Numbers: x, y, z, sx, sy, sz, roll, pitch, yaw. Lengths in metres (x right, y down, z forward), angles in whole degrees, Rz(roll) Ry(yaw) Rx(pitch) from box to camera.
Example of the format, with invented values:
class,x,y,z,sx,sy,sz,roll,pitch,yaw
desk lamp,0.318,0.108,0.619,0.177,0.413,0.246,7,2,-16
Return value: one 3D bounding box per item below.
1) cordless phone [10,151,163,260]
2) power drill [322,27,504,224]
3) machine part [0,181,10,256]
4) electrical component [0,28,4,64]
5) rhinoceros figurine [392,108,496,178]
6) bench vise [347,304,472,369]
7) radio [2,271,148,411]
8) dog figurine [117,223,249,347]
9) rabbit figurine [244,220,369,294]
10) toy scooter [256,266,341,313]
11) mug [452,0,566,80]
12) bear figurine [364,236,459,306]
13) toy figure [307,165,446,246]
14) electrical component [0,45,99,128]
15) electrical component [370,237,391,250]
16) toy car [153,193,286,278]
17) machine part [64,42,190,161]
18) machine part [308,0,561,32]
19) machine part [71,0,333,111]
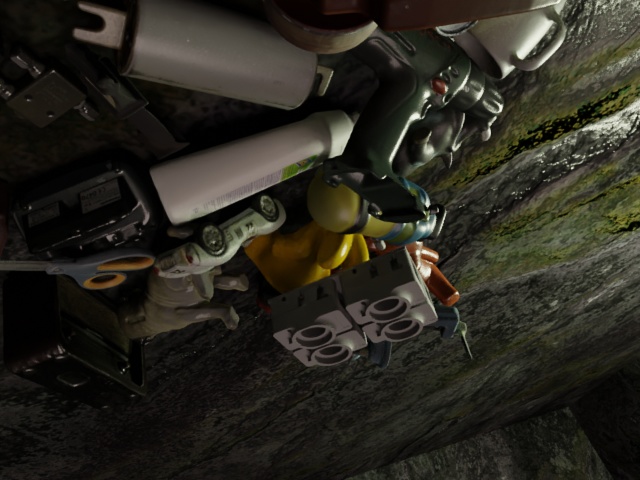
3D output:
class,x,y,z,sx,sy,sz,roll,pitch,yaw
cordless phone,-0.245,-0.011,0.630,0.147,0.089,0.184,-22,158,-2
power drill,0.098,-0.124,0.554,0.232,0.086,0.207,30,78,-31
machine part,-0.402,-0.019,0.529,0.179,0.056,0.179,-16,147,-11
electrical component,-0.313,-0.155,0.401,0.075,0.048,0.119,-37,146,19
rhinoceros figurine,0.132,-0.123,0.685,0.190,0.073,0.112,-32,144,14
bench vise,0.111,0.117,0.822,0.241,0.129,0.223,4,130,-3
radio,-0.320,0.138,0.725,0.073,0.131,0.229,-22,146,2
dog figurine,-0.216,0.059,0.724,0.191,0.121,0.172,-13,115,15
rabbit figurine,-0.001,-0.002,0.729,0.121,0.163,0.173,31,102,-37
toy scooter,-0.010,0.081,0.885,0.184,0.075,0.135,-24,145,-6
mug,0.209,-0.231,0.560,0.107,0.110,0.080,-47,137,10
bear figurine,0.150,0.044,0.883,0.120,0.132,0.195,-28,152,-1
toy figure,0.069,-0.038,0.627,0.180,0.089,0.082,21,132,-31
electrical component,-0.252,-0.132,0.491,0.063,0.021,0.094,-31,147,11
electrical component,0.090,-0.037,0.773,0.045,0.102,0.078,-42,-164,-30
toy car,-0.113,-0.006,0.639,0.074,0.056,0.202,-18,-168,32
machine part,-0.178,-0.125,0.506,0.039,0.084,0.138,-49,155,-7
machine part,0.071,-0.238,0.373,0.201,0.201,0.087,-15,143,-12
machine part,-0.090,-0.170,0.484,0.243,0.079,0.079,3,138,-33
